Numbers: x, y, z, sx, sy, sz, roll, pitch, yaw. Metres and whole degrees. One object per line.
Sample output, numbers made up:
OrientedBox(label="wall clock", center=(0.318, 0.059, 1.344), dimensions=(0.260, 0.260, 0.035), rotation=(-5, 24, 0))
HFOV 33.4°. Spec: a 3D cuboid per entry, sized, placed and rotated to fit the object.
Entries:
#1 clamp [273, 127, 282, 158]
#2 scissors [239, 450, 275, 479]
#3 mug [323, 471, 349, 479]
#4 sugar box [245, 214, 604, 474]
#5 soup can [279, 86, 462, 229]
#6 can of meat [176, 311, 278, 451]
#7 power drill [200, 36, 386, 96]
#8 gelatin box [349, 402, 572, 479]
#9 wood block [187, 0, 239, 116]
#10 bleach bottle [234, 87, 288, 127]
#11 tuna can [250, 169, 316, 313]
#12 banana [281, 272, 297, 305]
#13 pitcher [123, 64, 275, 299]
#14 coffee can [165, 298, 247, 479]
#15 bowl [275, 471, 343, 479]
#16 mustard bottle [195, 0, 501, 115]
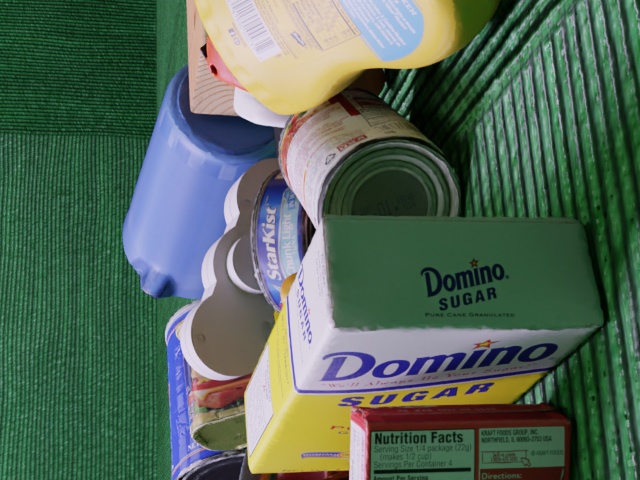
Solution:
OrientedBox(label="clamp", center=(-0.019, -0.019, 0.767), dimensions=(0.171, 0.039, 0.120), rotation=(-109, 22, -57))
OrientedBox(label="scissors", center=(-0.029, 0.112, 0.663), dimensions=(0.096, 0.016, 0.201), rotation=(89, -170, -48))
OrientedBox(label="mug", center=(0.025, 0.147, 0.430), dimensions=(0.093, 0.081, 0.117), rotation=(95, 169, -47))
OrientedBox(label="sugar box", center=(0.028, 0.049, 0.413), dimensions=(0.176, 0.093, 0.048), rotation=(115, 153, -63))
OrientedBox(label="soup can", center=(0.022, -0.030, 0.514), dimensions=(0.102, 0.068, 0.068), rotation=(-120, 34, -67))
OrientedBox(label="can of meat", center=(-0.044, 0.090, 0.732), dimensions=(0.057, 0.102, 0.084), rotation=(57, -162, -53))
OrientedBox(label="power drill", center=(-0.006, -0.155, 0.548), dimensions=(0.185, 0.057, 0.188), rotation=(27, 139, 29))
OrientedBox(label="gelatin box", center=(0.047, 0.102, 0.368), dimensions=(0.030, 0.073, 0.089), rotation=(-177, 88, -79))
OrientedBox(label="wood block", center=(-0.059, -0.208, 0.856), dimensions=(0.091, 0.090, 0.206), rotation=(113, 155, -59))
OrientedBox(label="bleach bottle", center=(-0.011, -0.203, 0.699), dimensions=(0.103, 0.068, 0.251), rotation=(-138, 53, -71))
OrientedBox(label="tuna can", center=(-0.004, 0.001, 0.608), dimensions=(0.086, 0.034, 0.086), rotation=(15, -107, -63))
OrientedBox(label="banana", center=(0.012, 0.047, 0.526), dimensions=(0.198, 0.069, 0.037), rotation=(107, 164, -77))
OrientedBox(label="pitcher", center=(-0.096, -0.062, 0.966), dimensions=(0.243, 0.144, 0.149), rotation=(119, 138, -58))
OrientedBox(label="coffee can", center=(-0.065, 0.126, 0.818), dimensions=(0.103, 0.102, 0.140), rotation=(105, 161, -49))
OrientedBox(label="bowl", center=(0.015, 0.153, 0.554), dimensions=(0.162, 0.055, 0.162), rotation=(-179, 90, -78))
OrientedBox(label="mustard bottle", center=(0.022, -0.116, 0.447), dimensions=(0.192, 0.058, 0.096), rotation=(-10, 111, 54))
